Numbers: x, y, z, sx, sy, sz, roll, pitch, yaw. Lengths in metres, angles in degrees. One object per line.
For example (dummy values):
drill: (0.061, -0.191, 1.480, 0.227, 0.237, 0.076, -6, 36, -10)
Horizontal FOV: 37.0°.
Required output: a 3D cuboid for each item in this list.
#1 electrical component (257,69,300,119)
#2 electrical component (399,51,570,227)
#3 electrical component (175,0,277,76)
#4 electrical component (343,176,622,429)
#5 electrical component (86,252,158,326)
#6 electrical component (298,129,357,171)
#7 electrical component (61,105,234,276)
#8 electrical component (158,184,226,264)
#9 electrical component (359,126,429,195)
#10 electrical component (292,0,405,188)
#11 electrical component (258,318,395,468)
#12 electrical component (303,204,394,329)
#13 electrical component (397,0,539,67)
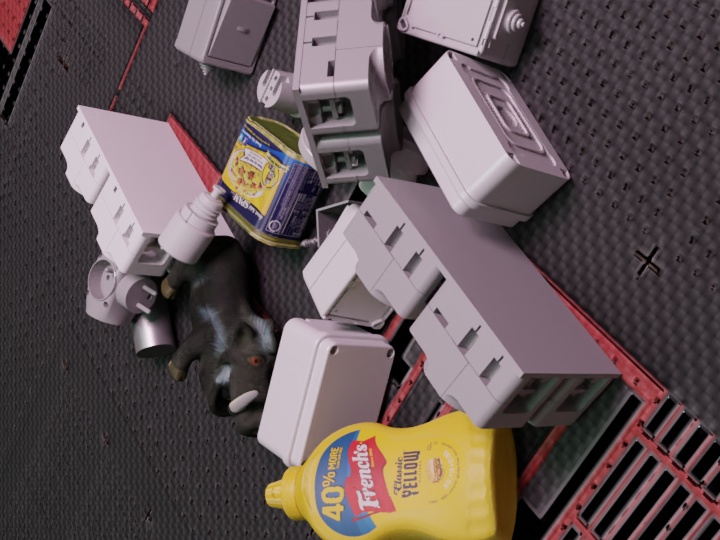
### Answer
electrical component: (-0.063, -0.157, 0.955, 0.040, 0.046, 0.040, -6, 82, 46)
electrical component: (0.087, -0.092, 0.768, 0.057, 0.078, 0.113, -44, 56, 30)
electrical component: (-0.127, -0.227, 1.019, 0.061, 0.062, 0.096, 35, 111, 43)
electrical component: (0.078, 0.024, 0.744, 0.060, 0.105, 0.186, -55, 50, 28)
electrical component: (-0.226, 0.018, 1.053, 0.079, 0.044, 0.077, 27, 99, 38)
electrical component: (-0.015, -0.112, 0.889, 0.057, 0.058, 0.078, -49, 34, 34)
electrical component: (-0.213, -0.073, 1.061, 0.060, 0.105, 0.186, -54, 51, 28)
electrical component: (-0.145, -0.041, 0.951, 0.078, 0.040, 0.040, -53, 50, 14)
electrical component: (0.030, -0.081, 0.849, 0.045, 0.045, 0.055, 45, 117, 39)
electrical component: (-0.003, -0.169, 0.809, 0.060, 0.105, 0.186, -4, 55, 9)
electrical component: (-0.026, 0.101, 0.865, 0.057, 0.078, 0.113, 24, 103, 48)
electrical component: (0.000, 0.000, 0.858, 0.096, 0.062, 0.061, -53, 44, 29)
electrical component: (0.088, -0.190, 0.794, 0.096, 0.061, 0.061, 27, 105, 37)
